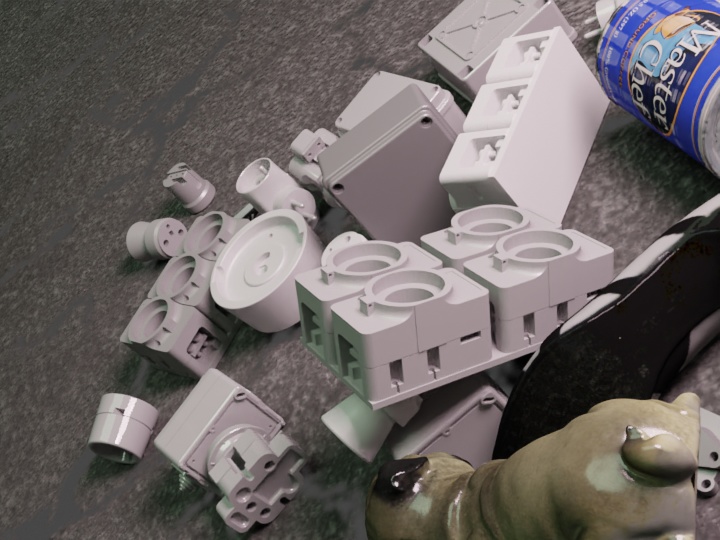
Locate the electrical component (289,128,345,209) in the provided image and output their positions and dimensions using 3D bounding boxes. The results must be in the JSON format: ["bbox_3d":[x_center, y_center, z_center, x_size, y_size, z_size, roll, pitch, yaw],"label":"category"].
[{"bbox_3d":[-0.024,-0.093,1.013,0.057,0.078,0.058,35,82,35],"label":"electrical component"}]

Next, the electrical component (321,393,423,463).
[{"bbox_3d":[0.009,0.093,0.710,0.055,0.045,0.045,-47,36,-3],"label":"electrical component"}]

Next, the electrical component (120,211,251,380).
[{"bbox_3d":[-0.155,0.022,1.034,0.089,0.062,0.150,6,60,47],"label":"electrical component"}]

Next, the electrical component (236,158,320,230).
[{"bbox_3d":[-0.068,-0.062,1.018,0.043,0.077,0.079,-52,36,-10],"label":"electrical component"}]

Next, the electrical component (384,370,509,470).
[{"bbox_3d":[0.057,0.110,0.740,0.096,0.062,0.061,-41,36,6],"label":"electrical component"}]

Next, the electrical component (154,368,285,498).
[{"bbox_3d":[-0.122,0.138,0.889,0.096,0.062,0.061,-53,37,-11],"label":"electrical component"}]

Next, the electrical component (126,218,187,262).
[{"bbox_3d":[-0.220,-0.033,1.167,0.055,0.045,0.045,-5,52,41],"label":"electrical component"}]

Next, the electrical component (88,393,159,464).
[{"bbox_3d":[-0.218,0.146,0.984,0.055,0.055,0.047,-12,51,38],"label":"electrical component"}]

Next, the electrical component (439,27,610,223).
[{"bbox_3d":[0.129,-0.103,0.852,0.062,0.089,0.150,0,55,45],"label":"electrical component"}]

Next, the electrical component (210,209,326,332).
[{"bbox_3d":[-0.074,0.006,0.971,0.108,0.060,0.108,-25,42,24],"label":"electrical component"}]

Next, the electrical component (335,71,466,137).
[{"bbox_3d":[0.039,-0.134,0.998,0.078,0.057,0.113,-51,36,-8],"label":"electrical component"}]

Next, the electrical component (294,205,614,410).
[{"bbox_3d":[0.063,0.015,0.713,0.186,0.060,0.105,-17,27,-22],"label":"electrical component"}]

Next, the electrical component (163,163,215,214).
[{"bbox_3d":[-0.190,-0.091,1.194,0.040,0.046,0.040,-26,40,25],"label":"electrical component"}]

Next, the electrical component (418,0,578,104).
[{"bbox_3d":[0.125,-0.209,0.988,0.109,0.056,0.108,-42,36,5],"label":"electrical component"}]

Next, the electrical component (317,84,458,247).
[{"bbox_3d":[0.038,-0.080,0.904,0.109,0.108,0.056,-36,34,13],"label":"electrical component"}]

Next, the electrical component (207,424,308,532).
[{"bbox_3d":[-0.085,0.156,0.840,0.078,0.058,0.057,-49,39,-4],"label":"electrical component"}]

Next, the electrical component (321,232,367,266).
[{"bbox_3d":[0.000,0.000,0.908,0.045,0.055,0.045,-27,40,25],"label":"electrical component"}]

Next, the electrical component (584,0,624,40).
[{"bbox_3d":[0.226,-0.217,0.907,0.079,0.043,0.077,-19,44,32],"label":"electrical component"}]
